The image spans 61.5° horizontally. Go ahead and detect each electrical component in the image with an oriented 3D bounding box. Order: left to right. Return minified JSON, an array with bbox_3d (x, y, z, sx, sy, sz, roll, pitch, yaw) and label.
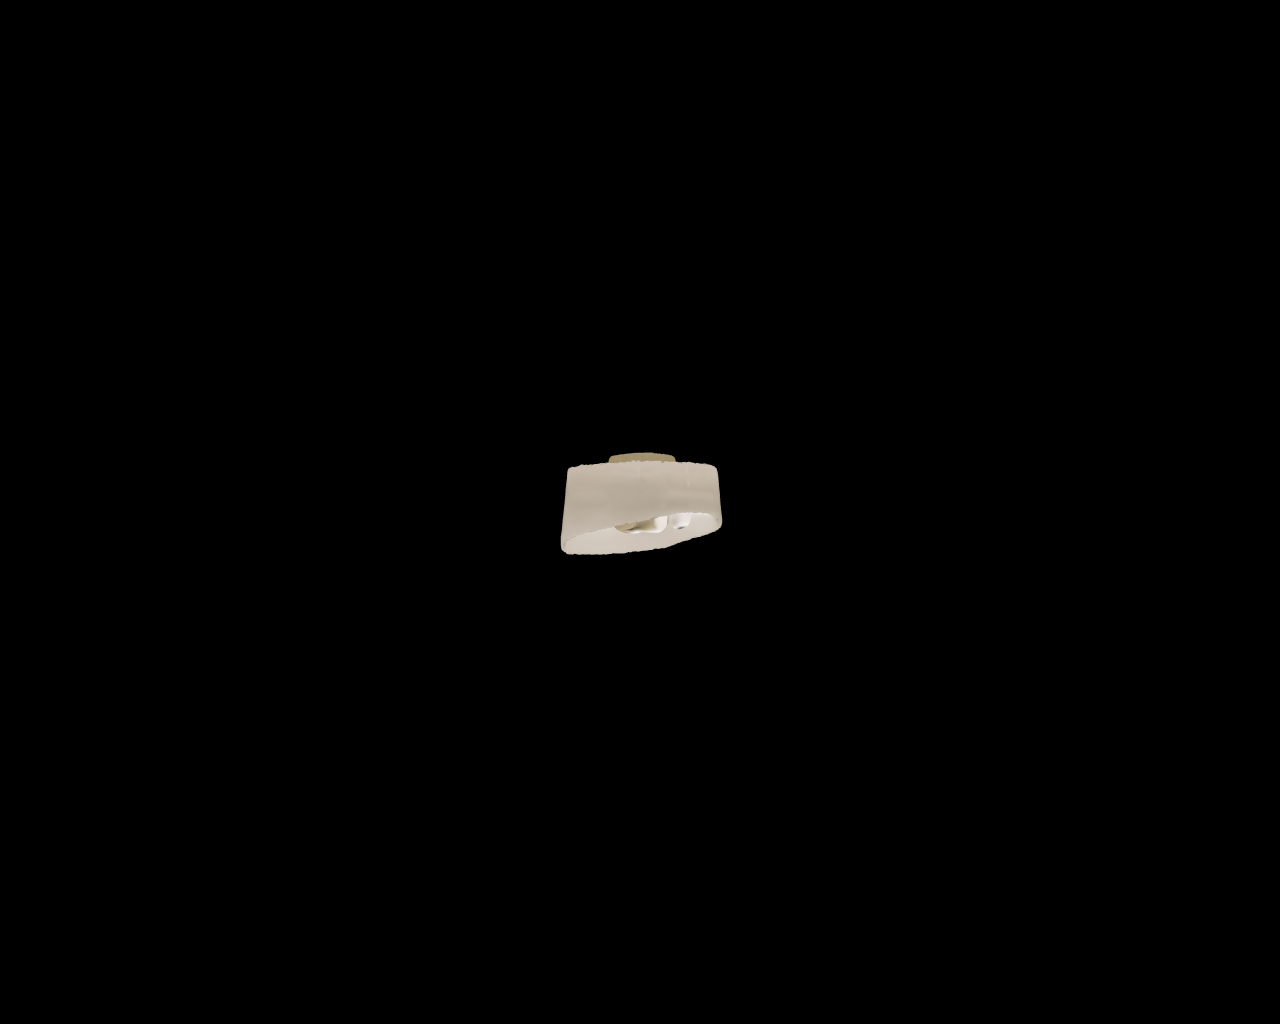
[{"bbox_3d":[0.001,-0.003,0.650,0.099,0.064,0.099,0,-2,0],"label":"electrical component"}]
